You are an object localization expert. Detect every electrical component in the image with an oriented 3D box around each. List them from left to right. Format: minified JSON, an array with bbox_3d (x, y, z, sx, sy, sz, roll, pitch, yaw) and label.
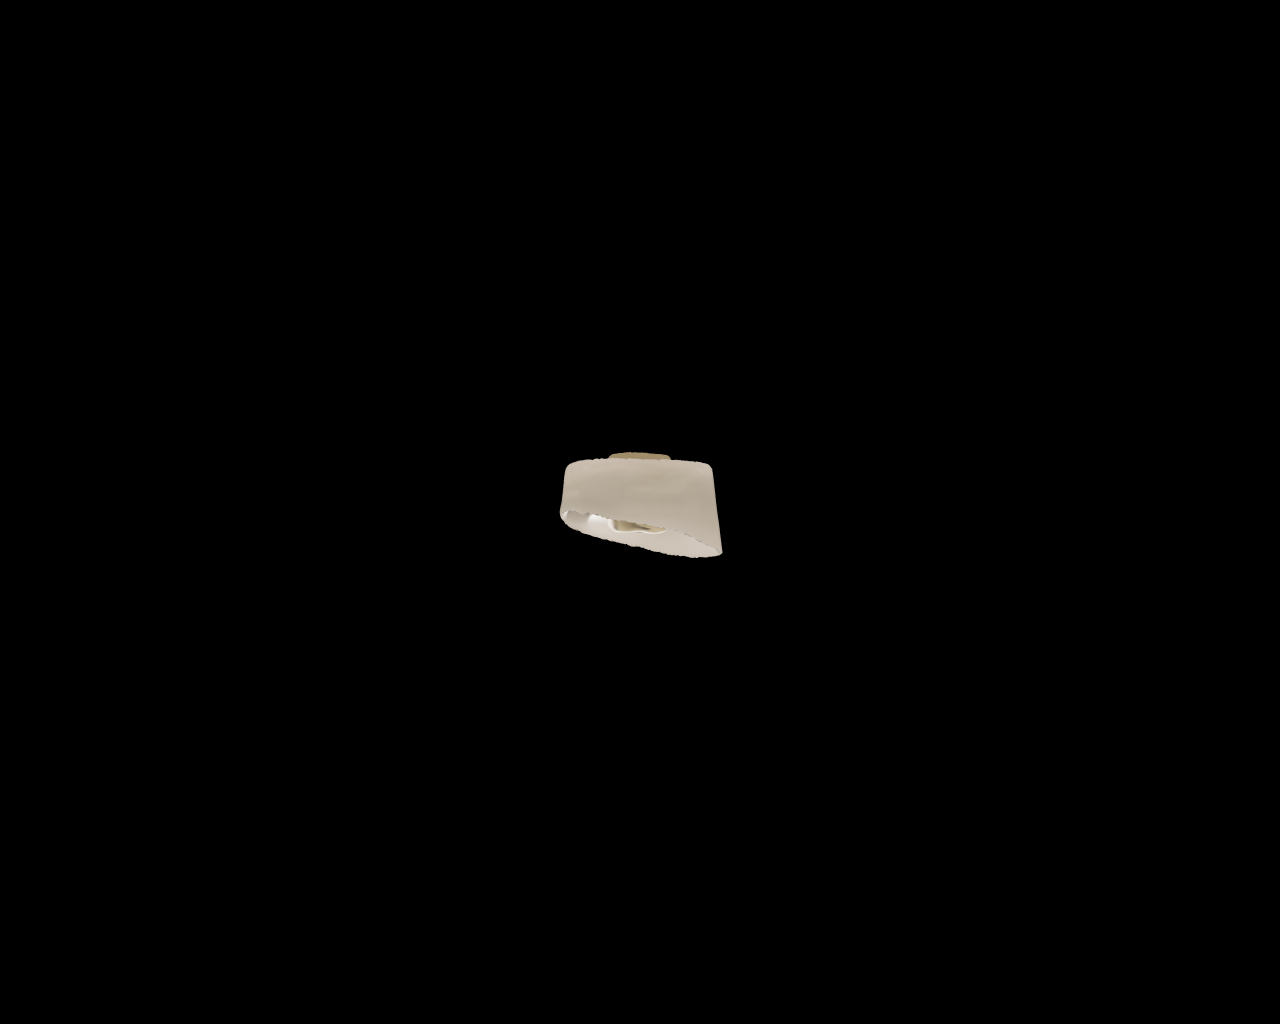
[{"bbox_3d":[0.001,-0.003,0.650,0.099,0.064,0.099,0,-6,0],"label":"electrical component"}]
